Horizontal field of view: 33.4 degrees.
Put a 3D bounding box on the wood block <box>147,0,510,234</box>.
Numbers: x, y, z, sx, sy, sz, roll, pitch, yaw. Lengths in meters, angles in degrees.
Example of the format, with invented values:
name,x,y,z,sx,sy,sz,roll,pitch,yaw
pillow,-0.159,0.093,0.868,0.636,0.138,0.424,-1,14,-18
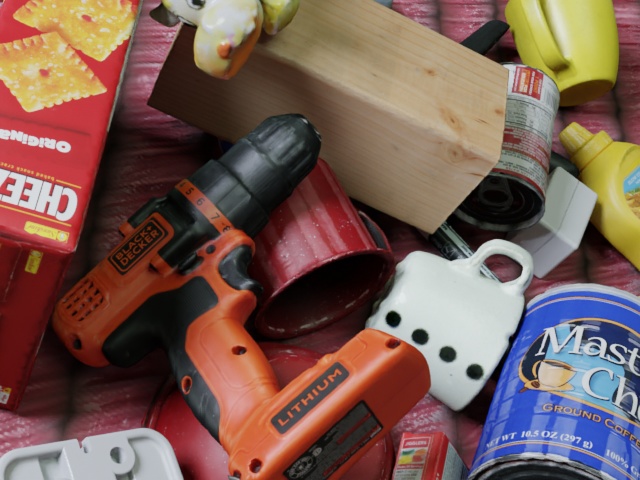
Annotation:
name,x,y,z,sx,sy,sz,roll,pitch,yaw
wood block,0.008,-0.099,0.683,0.206,0.091,0.090,23,50,-12

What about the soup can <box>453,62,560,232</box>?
name,x,y,z,sx,sy,sz,roll,pitch,yaw
soup can,0.131,-0.066,0.754,0.068,0.069,0.102,23,59,-14

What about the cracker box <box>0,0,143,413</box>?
name,x,y,z,sx,sy,sz,roll,pitch,yaw
cracker box,-0.152,-0.045,0.553,0.072,0.164,0.213,17,51,-14

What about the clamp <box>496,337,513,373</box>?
name,x,y,z,sx,sy,sz,roll,pitch,yaw
clamp,0.181,0.117,0.718,0.120,0.039,0.171,-7,55,-26

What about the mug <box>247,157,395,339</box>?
name,x,y,z,sx,sy,sz,roll,pitch,yaw
mug,-0.004,0.001,0.660,0.117,0.093,0.081,-6,57,-39

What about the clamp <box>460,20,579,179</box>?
name,x,y,z,sx,sy,sz,roll,pitch,yaw
clamp,0.092,-0.118,0.830,0.209,0.036,0.164,4,55,-24

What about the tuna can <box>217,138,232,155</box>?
name,x,y,z,sx,sy,sz,roll,pitch,yaw
tuna can,-0.025,-0.071,0.732,0.086,0.034,0.086,15,52,-20

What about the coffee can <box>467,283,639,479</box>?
name,x,y,z,sx,sy,sz,roll,pitch,yaw
coffee can,0.147,0.108,0.613,0.103,0.103,0.140,35,44,-4

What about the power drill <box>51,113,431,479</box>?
name,x,y,z,sx,sy,sz,roll,pitch,yaw
power drill,-0.031,0.033,0.554,0.184,0.057,0.188,-44,51,-5

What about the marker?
name,x,y,z,sx,sy,sz,roll,pitch,yaw
marker,0.109,0.025,0.733,0.020,0.020,0.121,-16,53,-37

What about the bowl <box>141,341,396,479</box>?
name,x,y,z,sx,sy,sz,roll,pitch,yaw
bowl,-0.016,0.117,0.592,0.162,0.055,0.162,15,52,-21

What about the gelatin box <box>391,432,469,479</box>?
name,x,y,z,sx,sy,sz,roll,pitch,yaw
gelatin box,0.067,0.163,0.598,0.089,0.030,0.073,57,38,-35

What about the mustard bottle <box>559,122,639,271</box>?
name,x,y,z,sx,sy,sz,roll,pitch,yaw
mustard bottle,0.261,-0.019,0.844,0.192,0.058,0.096,48,48,8

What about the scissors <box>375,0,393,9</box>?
name,x,y,z,sx,sy,sz,roll,pitch,yaw
scissors,-0.019,-0.173,0.803,0.201,0.016,0.096,-9,40,-34
